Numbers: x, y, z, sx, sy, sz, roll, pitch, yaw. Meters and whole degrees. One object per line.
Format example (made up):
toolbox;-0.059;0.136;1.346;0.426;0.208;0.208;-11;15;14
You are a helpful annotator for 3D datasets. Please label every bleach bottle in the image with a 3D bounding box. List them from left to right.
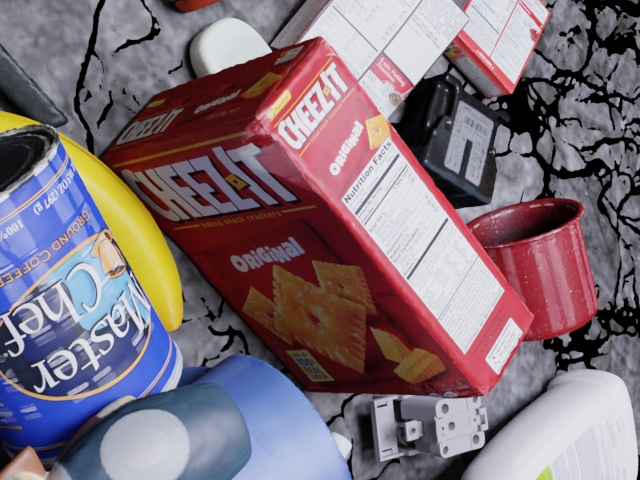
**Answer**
bleach bottle;0.144;0.172;0.747;0.250;0.068;0.102;-15;97;-51

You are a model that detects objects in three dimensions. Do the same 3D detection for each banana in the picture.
banana;-0.144;-0.019;0.596;0.197;0.037;0.069;33;96;-28

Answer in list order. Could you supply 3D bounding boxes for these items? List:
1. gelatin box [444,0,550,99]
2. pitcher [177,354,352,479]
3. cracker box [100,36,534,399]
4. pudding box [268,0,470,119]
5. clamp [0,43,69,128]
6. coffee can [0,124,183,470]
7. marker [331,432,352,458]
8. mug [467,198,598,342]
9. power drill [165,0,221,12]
gelatin box;0.132;-0.166;0.821;0.073;0.030;0.089;41;64;-27
pitcher;-0.099;0.175;0.549;0.242;0.149;0.145;-28;103;-32
cracker box;-0.004;0.001;0.619;0.213;0.164;0.072;50;58;-24
pudding box;0.034;-0.139;0.716;0.090;0.039;0.113;42;83;-27
clamp;-0.191;-0.123;0.555;0.171;0.039;0.120;5;104;-26
coffee can;-0.144;0.028;0.532;0.102;0.103;0.140;-43;122;-32
marker;-0.015;0.179;0.688;0.020;0.020;0.121;45;61;-26
mug;0.160;0.019;0.801;0.117;0.093;0.081;-59;134;-67
power drill;-0.065;-0.249;0.659;0.184;0.057;0.187;-31;103;-31
